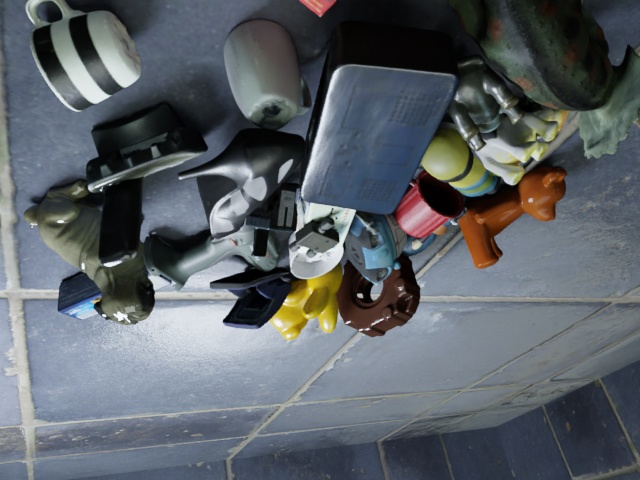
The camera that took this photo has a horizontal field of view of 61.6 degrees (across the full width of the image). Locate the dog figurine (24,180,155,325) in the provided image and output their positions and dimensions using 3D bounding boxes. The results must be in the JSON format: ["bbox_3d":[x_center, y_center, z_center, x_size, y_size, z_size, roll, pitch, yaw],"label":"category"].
[{"bbox_3d":[-0.318,0.027,0.741,0.172,0.191,0.121,-7,148,-7],"label":"dog figurine"}]

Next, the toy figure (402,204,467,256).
[{"bbox_3d":[0.200,-0.024,0.973,0.058,0.064,0.154,16,140,-26],"label":"toy figure"}]

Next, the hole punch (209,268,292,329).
[{"bbox_3d":[-0.119,0.101,0.965,0.116,0.092,0.142,-21,-171,-43],"label":"hole punch"}]

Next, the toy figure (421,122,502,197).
[{"bbox_3d":[0.219,-0.114,0.810,0.082,0.089,0.180,-38,139,23],"label":"toy figure"}]

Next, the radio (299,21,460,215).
[{"bbox_3d":[0.055,-0.128,0.613,0.131,0.073,0.229,6,144,-9],"label":"radio"}]

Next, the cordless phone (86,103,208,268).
[{"bbox_3d":[-0.208,-0.062,0.644,0.147,0.184,0.088,-18,144,8],"label":"cordless phone"}]

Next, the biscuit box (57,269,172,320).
[{"bbox_3d":[-0.355,0.074,0.925,0.203,0.063,0.059,-21,149,15],"label":"biscuit box"}]

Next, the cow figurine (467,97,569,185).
[{"bbox_3d":[0.280,-0.155,0.760,0.167,0.098,0.068,-39,152,-33],"label":"cow figurine"}]

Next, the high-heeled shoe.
[{"bbox_3d":[-0.081,-0.067,0.667,0.145,0.086,0.248,-15,169,0],"label":"high-heeled shoe"}]

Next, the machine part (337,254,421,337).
[{"bbox_3d":[0.107,0.096,1.035,0.179,0.179,0.056,-34,140,30],"label":"machine part"}]

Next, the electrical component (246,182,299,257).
[{"bbox_3d":[-0.071,-0.031,0.794,0.048,0.119,0.074,8,179,31],"label":"electrical component"}]

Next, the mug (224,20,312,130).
[{"bbox_3d":[-0.053,-0.170,0.600,0.081,0.107,0.109,-30,143,29],"label":"mug"}]

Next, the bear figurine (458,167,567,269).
[{"bbox_3d":[0.350,-0.044,0.945,0.196,0.132,0.120,-22,177,21],"label":"bear figurine"}]

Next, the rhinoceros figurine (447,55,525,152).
[{"bbox_3d":[0.185,-0.170,0.652,0.073,0.112,0.190,-41,171,20],"label":"rhinoceros figurine"}]

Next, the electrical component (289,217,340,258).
[{"bbox_3d":[-0.002,-0.002,0.824,0.063,0.021,0.094,21,138,-37],"label":"electrical component"}]

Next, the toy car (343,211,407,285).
[{"bbox_3d":[0.099,-0.007,0.942,0.103,0.109,0.161,-30,140,-16],"label":"toy car"}]

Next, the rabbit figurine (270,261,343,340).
[{"bbox_3d":[-0.026,0.100,1.031,0.173,0.162,0.121,-41,130,10],"label":"rabbit figurine"}]

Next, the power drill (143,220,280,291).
[{"bbox_3d":[-0.175,-0.003,0.865,0.207,0.086,0.231,-25,147,7],"label":"power drill"}]

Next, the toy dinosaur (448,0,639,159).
[{"bbox_3d":[0.249,-0.205,0.576,0.404,0.192,0.131,11,139,-36],"label":"toy dinosaur"}]
